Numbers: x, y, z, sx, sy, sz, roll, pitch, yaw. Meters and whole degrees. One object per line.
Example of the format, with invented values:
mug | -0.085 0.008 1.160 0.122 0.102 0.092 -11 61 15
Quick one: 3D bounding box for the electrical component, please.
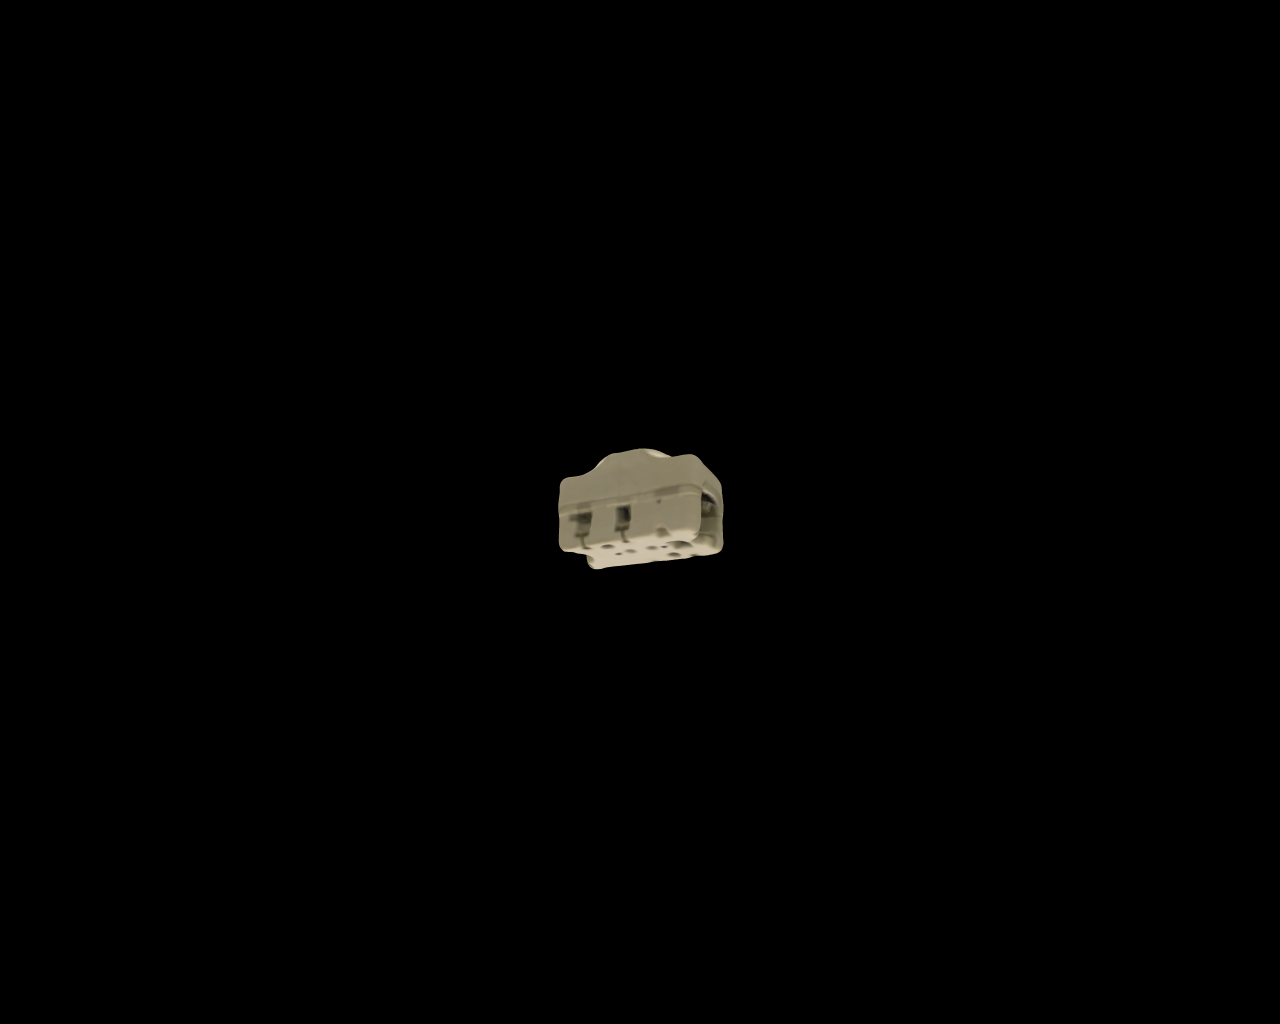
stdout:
electrical component | 0.001 -0.003 0.650 0.089 0.056 0.050 -9 -24 22
